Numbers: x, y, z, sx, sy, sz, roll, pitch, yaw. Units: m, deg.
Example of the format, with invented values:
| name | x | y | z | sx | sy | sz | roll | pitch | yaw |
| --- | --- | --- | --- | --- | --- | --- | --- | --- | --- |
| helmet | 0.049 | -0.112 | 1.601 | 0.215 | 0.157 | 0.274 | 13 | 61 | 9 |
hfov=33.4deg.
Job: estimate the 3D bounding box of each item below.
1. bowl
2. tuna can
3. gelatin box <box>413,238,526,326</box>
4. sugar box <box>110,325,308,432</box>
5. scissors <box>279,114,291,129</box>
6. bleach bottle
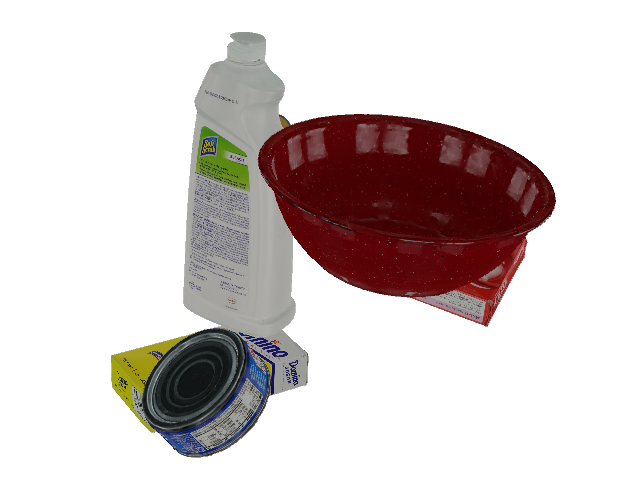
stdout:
| name | x | y | z | sx | sy | sz | roll | pitch | yaw |
| --- | --- | --- | --- | --- | --- | --- | --- | --- | --- |
| bowl | 0.044 | -0.015 | 0.588 | 0.162 | 0.055 | 0.162 | 6 | 27 | -3 |
| tuna can | -0.079 | 0.102 | 0.726 | 0.086 | 0.086 | 0.033 | 0 | -40 | 39 |
| gelatin box | 0.097 | 0.015 | 0.783 | 0.089 | 0.030 | 0.073 | 20 | 49 | 20 |
| sugar box | -0.110 | 0.129 | 1.066 | 0.175 | 0.048 | 0.093 | -16 | 32 | -30 |
| scissors | -0.065 | -0.059 | 1.202 | 0.096 | 0.202 | 0.016 | -12 | -8 | -13 |
| bleach bottle | -0.063 | -0.048 | 0.904 | 0.103 | 0.251 | 0.068 | 18 | 28 | 24 |
